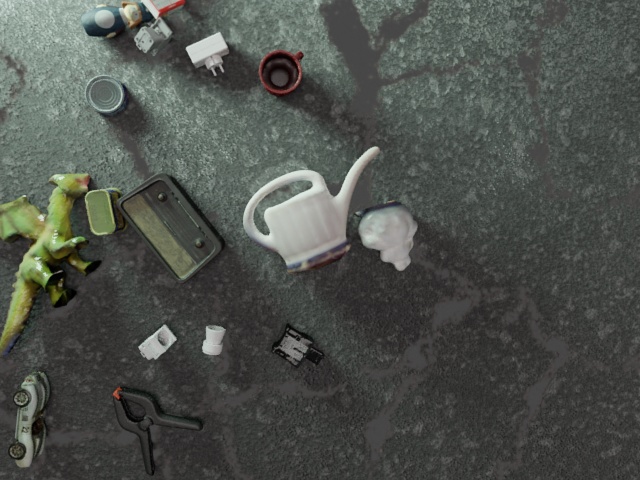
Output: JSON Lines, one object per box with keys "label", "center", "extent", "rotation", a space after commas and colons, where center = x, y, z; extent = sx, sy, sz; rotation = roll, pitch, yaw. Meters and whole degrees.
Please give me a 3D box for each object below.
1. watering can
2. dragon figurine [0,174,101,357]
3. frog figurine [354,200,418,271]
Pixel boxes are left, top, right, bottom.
{"label": "watering can", "center": [0.004, -0.058, 1.153], "extent": [0.347, 0.104, 0.223], "rotation": [-22, 95, 5]}
{"label": "dragon figurine", "center": [-0.629, 0.025, 1.114], "extent": [0.244, 0.121, 0.411], "rotation": [40, 86, 10]}
{"label": "frog figurine", "center": [0.160, -0.005, 1.177], "extent": [0.138, 0.121, 0.160], "rotation": [-14, 83, -24]}
